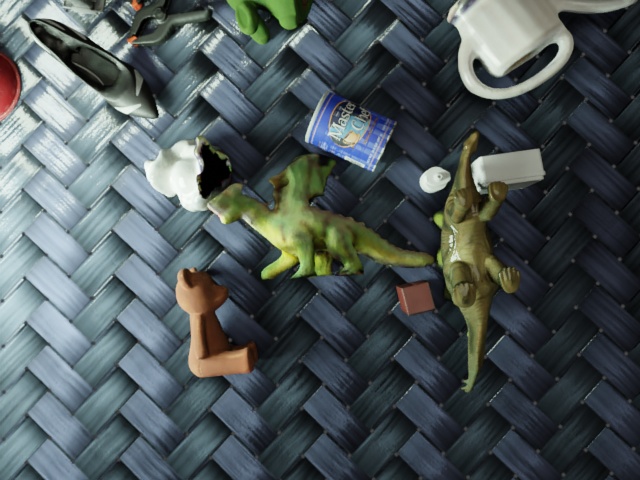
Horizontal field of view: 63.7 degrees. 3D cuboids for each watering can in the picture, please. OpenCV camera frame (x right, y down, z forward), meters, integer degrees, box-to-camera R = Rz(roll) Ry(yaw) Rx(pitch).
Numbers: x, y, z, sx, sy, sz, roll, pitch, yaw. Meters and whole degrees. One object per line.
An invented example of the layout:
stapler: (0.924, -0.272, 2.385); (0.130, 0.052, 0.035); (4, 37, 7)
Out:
watering can: (0.390, -0.413, 0.953); (0.348, 0.104, 0.225); (-36, 87, 0)

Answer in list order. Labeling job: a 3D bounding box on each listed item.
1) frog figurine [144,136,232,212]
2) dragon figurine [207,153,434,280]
frog figurine: (-0.248, -0.119, 0.970); (0.158, 0.124, 0.137); (-10, 98, 37)
dragon figurine: (0.003, -0.048, 0.952); (0.411, 0.121, 0.245); (-4, 81, -14)
